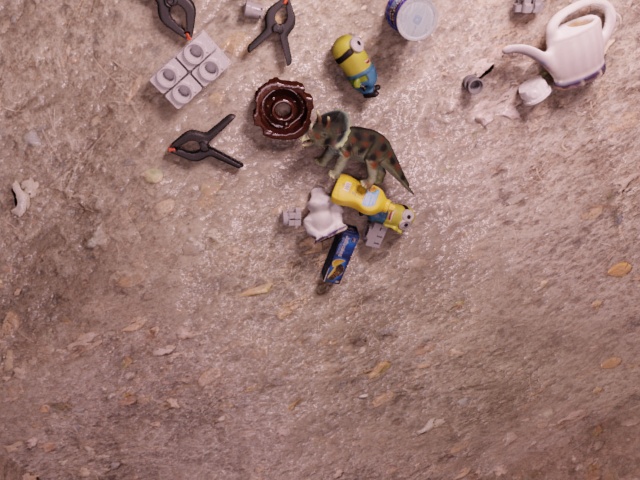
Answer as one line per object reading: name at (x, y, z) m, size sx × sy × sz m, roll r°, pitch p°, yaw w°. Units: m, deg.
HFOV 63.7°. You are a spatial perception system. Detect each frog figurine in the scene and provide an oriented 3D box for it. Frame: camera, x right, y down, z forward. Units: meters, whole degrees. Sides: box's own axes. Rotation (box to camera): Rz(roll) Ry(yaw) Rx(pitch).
frog figurine at (0.005, -0.081, 1.606) m, size 0.136 × 0.123 × 0.160 m, roll -27°, pitch 84°, yaw 19°

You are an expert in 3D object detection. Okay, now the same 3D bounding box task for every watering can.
watering can at (0.656, -0.508, 1.397) m, size 0.348 × 0.106 × 0.220 m, roll -28°, pitch 119°, yaw -5°
